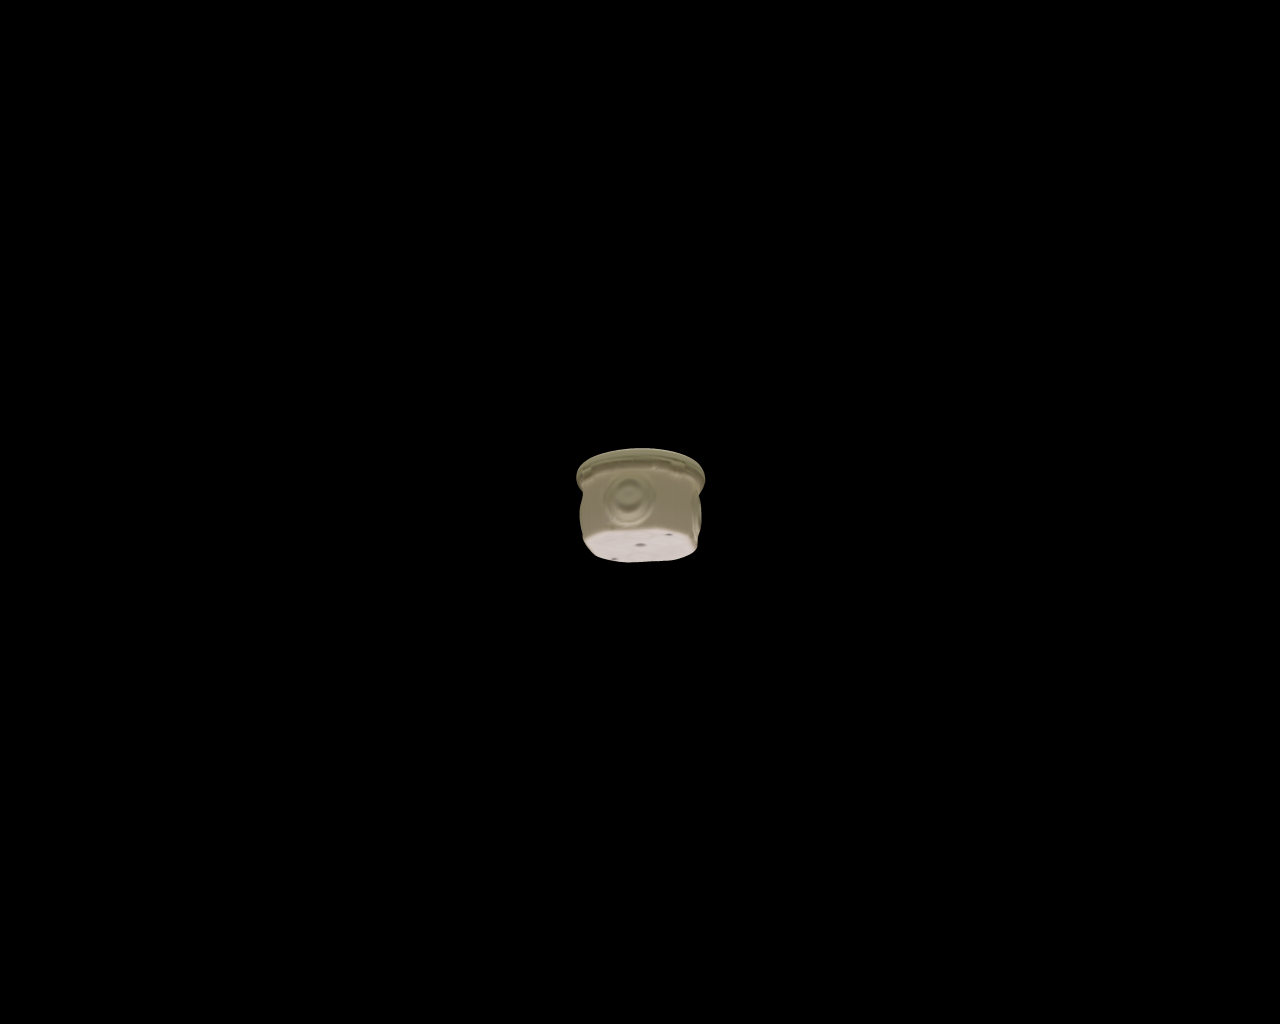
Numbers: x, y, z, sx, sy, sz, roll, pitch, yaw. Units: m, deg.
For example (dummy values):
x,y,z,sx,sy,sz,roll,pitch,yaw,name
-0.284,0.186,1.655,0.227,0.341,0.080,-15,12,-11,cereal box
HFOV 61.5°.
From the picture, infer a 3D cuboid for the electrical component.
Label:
x,y,z,sx,sy,sz,roll,pitch,yaw,name
0.001,-0.003,0.650,0.080,0.051,0.080,0,-20,0,electrical component
